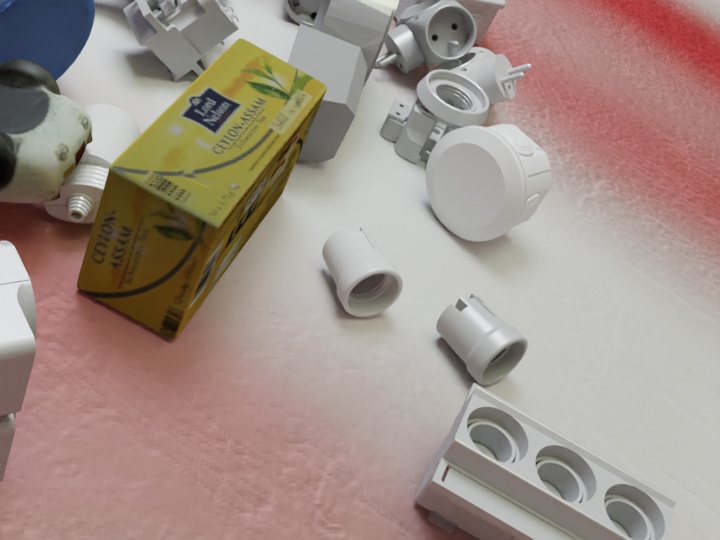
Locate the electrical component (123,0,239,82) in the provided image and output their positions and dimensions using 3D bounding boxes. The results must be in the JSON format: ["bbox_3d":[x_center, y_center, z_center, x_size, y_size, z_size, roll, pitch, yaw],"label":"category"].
[{"bbox_3d":[-0.124,-0.176,0.761,0.042,0.064,0.081,60,8,33],"label":"electrical component"}]

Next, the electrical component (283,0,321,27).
[{"bbox_3d":[-0.035,-0.235,0.891,0.055,0.055,0.047,17,38,-13],"label":"electrical component"}]

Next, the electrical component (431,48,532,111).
[{"bbox_3d":[0.098,-0.150,0.861,0.077,0.079,0.044,-50,122,-49],"label":"electrical component"}]

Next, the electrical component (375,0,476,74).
[{"bbox_3d":[0.046,-0.187,0.881,0.079,0.044,0.077,-31,20,-8],"label":"electrical component"}]

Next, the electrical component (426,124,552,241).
[{"bbox_3d":[0.091,-0.063,0.760,0.080,0.080,0.051,46,38,21],"label":"electrical component"}]

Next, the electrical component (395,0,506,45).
[{"bbox_3d":[0.070,-0.251,0.969,0.100,0.048,0.099,3,46,-27],"label":"electrical component"}]

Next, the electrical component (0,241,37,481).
[{"bbox_3d":[-0.212,0.002,0.501,0.060,0.105,0.186,-10,53,-37],"label":"electrical component"}]

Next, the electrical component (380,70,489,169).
[{"bbox_3d":[0.062,-0.113,0.813,0.078,0.057,0.058,25,40,-3],"label":"electrical component"}]

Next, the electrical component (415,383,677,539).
[{"bbox_3d":[0.097,0.125,0.576,0.121,0.063,0.078,30,40,2],"label":"electrical component"}]

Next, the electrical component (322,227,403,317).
[{"bbox_3d":[0.000,0.000,0.674,0.040,0.040,0.046,0,41,-29],"label":"electrical component"}]

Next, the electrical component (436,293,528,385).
[{"bbox_3d":[0.075,0.042,0.671,0.040,0.040,0.046,-14,50,-39],"label":"electrical component"}]

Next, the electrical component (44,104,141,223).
[{"bbox_3d":[-0.160,-0.058,0.642,0.043,0.043,0.081,17,41,-12],"label":"electrical component"}]
